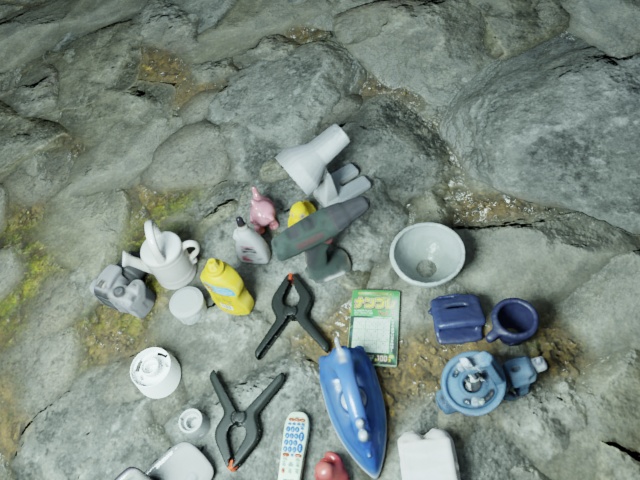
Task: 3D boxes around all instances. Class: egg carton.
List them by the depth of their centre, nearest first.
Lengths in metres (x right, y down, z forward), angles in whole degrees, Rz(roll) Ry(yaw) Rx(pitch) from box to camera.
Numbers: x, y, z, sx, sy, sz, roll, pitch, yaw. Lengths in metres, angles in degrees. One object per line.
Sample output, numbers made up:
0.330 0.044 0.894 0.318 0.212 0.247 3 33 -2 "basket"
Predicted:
0.202 0.426 1.051 0.107 0.069 0.150 -8 56 4 "egg carton"

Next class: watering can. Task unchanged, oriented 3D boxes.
-0.373 0.032 1.336 0.173 0.194 0.100 -34 57 -13 "watering can"

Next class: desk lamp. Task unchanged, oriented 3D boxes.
0.008 -0.174 1.395 0.203 0.214 0.117 -33 57 -12 "desk lamp"

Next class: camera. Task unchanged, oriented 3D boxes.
-0.459 0.095 1.366 0.142 0.101 0.137 17 61 20 "camera"

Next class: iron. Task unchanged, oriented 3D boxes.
0.068 0.315 1.104 0.118 0.142 0.258 -17 56 -1 "iron"

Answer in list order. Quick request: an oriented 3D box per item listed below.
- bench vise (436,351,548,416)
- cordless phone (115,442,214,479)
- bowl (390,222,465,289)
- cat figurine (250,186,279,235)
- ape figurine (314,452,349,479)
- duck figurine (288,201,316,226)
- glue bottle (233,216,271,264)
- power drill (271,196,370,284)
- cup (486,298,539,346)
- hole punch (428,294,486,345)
0.314 0.239 1.064 0.207 0.220 0.121 -31 57 -11 "bench vise"
-0.290 0.437 1.059 0.094 0.185 0.148 35 69 28 "cordless phone"
0.242 0.046 1.294 0.167 0.075 0.167 -4 56 7 "bowl"
-0.145 -0.076 1.415 0.067 0.118 0.127 -18 56 -2 "cat figurine"
0.015 0.434 1.064 0.076 0.092 0.078 35 69 28 "ape figurine"
-0.046 -0.061 1.407 0.077 0.086 0.104 6 58 14 "duck figurine"
-0.169 -0.002 1.337 0.078 0.173 0.037 0 57 10 "glue bottle"
0.012 0.005 1.279 0.229 0.209 0.075 -22 56 -5 "power drill"
0.382 0.185 1.165 0.118 0.095 0.091 -33 57 -12 "cup"
0.285 0.157 1.202 0.108 0.091 0.101 -7 56 5 "hole punch"
